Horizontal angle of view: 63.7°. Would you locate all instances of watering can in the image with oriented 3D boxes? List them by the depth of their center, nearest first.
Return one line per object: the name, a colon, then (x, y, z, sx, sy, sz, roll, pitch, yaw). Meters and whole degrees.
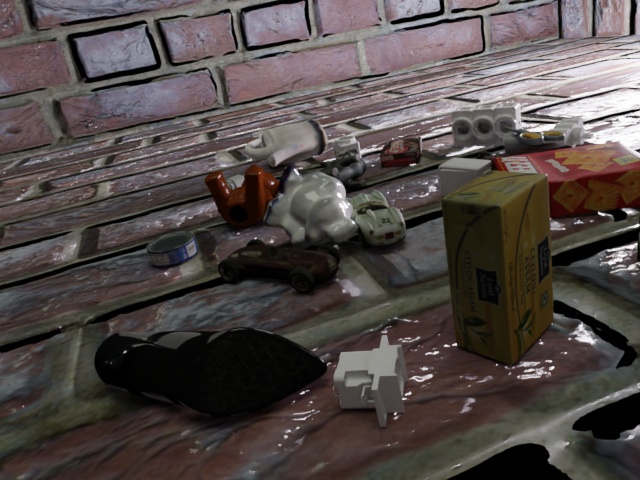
watering can: (-0.081, -0.250, 1.383, 0.225, 0.102, 0.352, -16, 22, -13)

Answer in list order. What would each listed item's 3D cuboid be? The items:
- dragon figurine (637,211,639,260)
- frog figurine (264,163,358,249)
dragon figurine: (0.479, -0.004, 0.556, 0.243, 0.120, 0.417, 10, 30, 26)
frog figurine: (0.003, -0.043, 0.852, 0.160, 0.120, 0.139, 22, 63, 28)
